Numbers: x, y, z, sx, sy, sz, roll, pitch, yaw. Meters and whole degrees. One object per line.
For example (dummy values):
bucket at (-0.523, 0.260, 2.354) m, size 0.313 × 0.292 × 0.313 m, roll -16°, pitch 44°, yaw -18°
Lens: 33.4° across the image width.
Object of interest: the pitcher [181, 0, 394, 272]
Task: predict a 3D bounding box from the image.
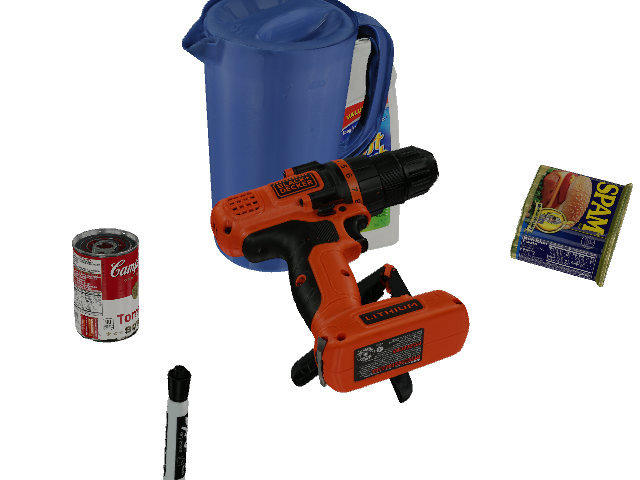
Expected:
pitcher at (-0.031, -0.097, 0.963) m, size 0.149 × 0.243 × 0.144 m, roll 17°, pitch 38°, yaw 17°

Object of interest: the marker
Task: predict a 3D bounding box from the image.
marker at (-0.119, 0.156, 0.880) m, size 0.020 × 0.121 × 0.020 m, roll 5°, pitch 26°, yaw -3°

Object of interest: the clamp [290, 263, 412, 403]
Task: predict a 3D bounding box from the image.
clamp at (0.058, 0.094, 1.067) m, size 0.120 × 0.039 × 0.171 m, roll 17°, pitch 51°, yaw 20°

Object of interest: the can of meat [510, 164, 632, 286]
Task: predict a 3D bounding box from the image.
can of meat at (0.223, -0.016, 0.951) m, size 0.084 × 0.057 × 0.102 m, roll 16°, pitch 47°, yaw 17°

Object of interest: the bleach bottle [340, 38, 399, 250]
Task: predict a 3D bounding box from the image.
bleach bottle at (0.035, -0.113, 1.166) m, size 0.102 × 0.251 × 0.068 m, roll -8°, pitch 25°, yaw -10°

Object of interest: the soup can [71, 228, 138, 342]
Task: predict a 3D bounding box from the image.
soup can at (-0.224, 0.047, 1.115) m, size 0.068 × 0.102 × 0.068 m, roll 3°, pitch 23°, yaw -1°

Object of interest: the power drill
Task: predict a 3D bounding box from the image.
power drill at (0.032, 0.011, 0.772) m, size 0.184 × 0.057 × 0.188 m, roll -19°, pitch 45°, yaw -13°
